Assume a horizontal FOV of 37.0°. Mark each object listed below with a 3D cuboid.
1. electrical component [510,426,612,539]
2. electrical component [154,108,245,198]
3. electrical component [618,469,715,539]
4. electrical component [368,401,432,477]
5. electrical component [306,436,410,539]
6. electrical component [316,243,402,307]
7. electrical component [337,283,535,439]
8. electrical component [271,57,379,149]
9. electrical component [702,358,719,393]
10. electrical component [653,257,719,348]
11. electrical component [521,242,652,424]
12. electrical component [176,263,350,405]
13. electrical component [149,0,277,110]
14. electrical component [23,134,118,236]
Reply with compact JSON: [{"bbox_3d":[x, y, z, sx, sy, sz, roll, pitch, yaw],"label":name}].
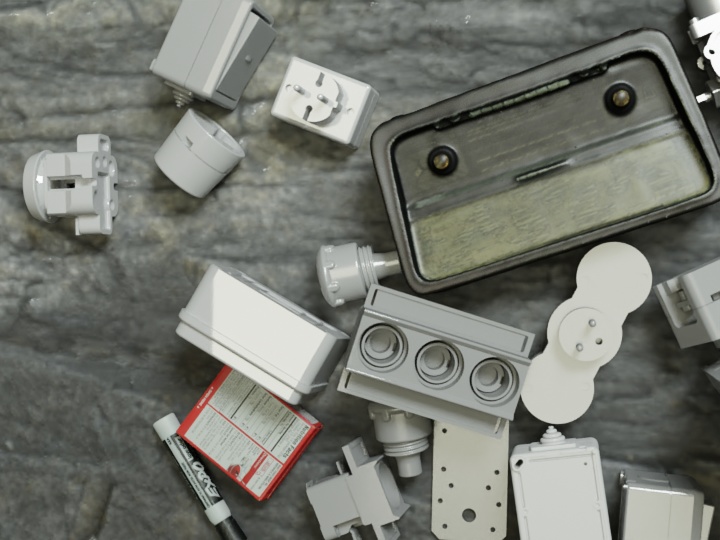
[{"bbox_3d":[0.143,0.158,0.769,0.062,0.061,0.096,-8,88,11],"label":"electrical component"},{"bbox_3d":[-0.125,-0.089,0.829,0.055,0.055,0.047,45,101,9],"label":"electrical component"},{"bbox_3d":[0.211,0.194,0.754,0.061,0.062,0.096,5,90,11],"label":"electrical component"},{"bbox_3d":[0.033,0.122,0.801,0.048,0.048,0.062,-8,95,11],"label":"electrical component"},{"bbox_3d":[-0.003,0.171,0.808,0.064,0.042,0.081,-23,85,12],"label":"electrical component"},{"bbox_3d":[0.000,0.000,0.809,0.062,0.048,0.048,-12,87,4],"label":"electrical component"},{"bbox_3d":[0.053,0.063,0.770,0.121,0.063,0.078,17,93,-4],"label":"electrical component"},{"bbox_3d":[-0.030,-0.126,0.798,0.066,0.077,0.047,23,95,10],"label":"electrical component"},{"bbox_3d":[0.282,0.096,0.677,0.060,0.186,0.105,-35,83,9],"label":"electrical component"},{"bbox_3d":[0.258,0.017,0.737,0.089,0.050,0.055,-22,85,-16],"label":"electrical component"},{"bbox_3d":[0.159,0.044,0.759,0.052,0.074,0.138,28,95,10],"label":"electrical component"},{"bbox_3d":[-0.072,0.048,0.805,0.113,0.078,0.057,30,92,10],"label":"electrical component"},{"bbox_3d":[-0.111,-0.165,0.823,0.061,0.062,0.096,26,94,11],"label":"electrical component"},{"bbox_3d":[-0.228,-0.066,0.848,0.057,0.058,0.078,-1,90,8],"label":"electrical component"}]
